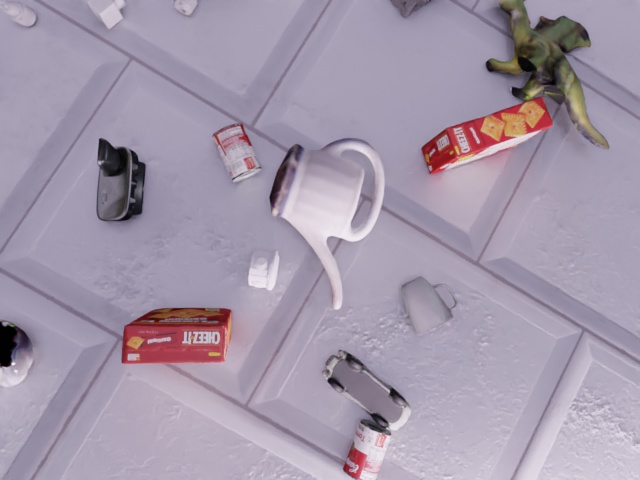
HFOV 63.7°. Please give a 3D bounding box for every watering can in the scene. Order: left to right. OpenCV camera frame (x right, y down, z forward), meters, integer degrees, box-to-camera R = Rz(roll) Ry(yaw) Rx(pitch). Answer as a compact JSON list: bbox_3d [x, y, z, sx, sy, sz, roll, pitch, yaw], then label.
[{"bbox_3d":[0.003,-0.052,1.043,0.224,0.103,0.350,18,83,-4],"label":"watering can"}]

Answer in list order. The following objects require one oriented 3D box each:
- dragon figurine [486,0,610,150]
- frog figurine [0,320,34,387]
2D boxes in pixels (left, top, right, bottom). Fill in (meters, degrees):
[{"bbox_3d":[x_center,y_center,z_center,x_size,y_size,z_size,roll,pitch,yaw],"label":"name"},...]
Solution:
[{"bbox_3d":[0.534,-0.406,1.148,0.409,0.121,0.245,41,74,-3],"label":"dragon figurine"},{"bbox_3d":[-0.615,0.231,0.958,0.137,0.125,0.156,26,119,-13],"label":"frog figurine"}]
